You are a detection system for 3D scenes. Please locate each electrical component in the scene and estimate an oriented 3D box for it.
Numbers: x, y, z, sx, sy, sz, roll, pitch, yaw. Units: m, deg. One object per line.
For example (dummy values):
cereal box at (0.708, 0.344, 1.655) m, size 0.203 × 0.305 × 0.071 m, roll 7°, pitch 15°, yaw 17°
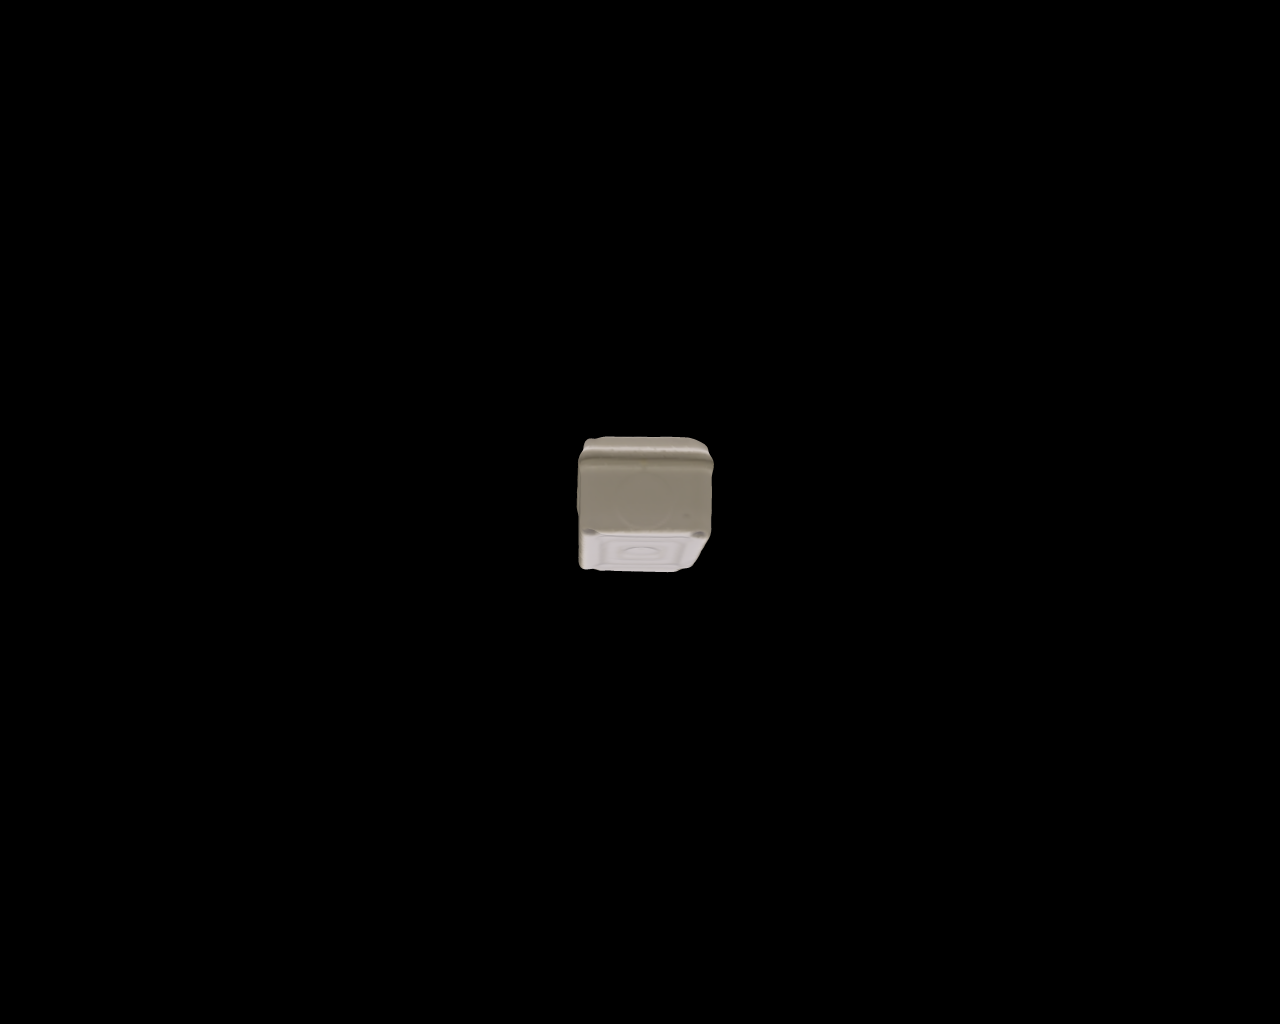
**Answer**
electrical component at (0.001, -0.003, 0.650) m, size 0.078 × 0.057 × 0.113 m, roll 1°, pitch -15°, yaw -3°
